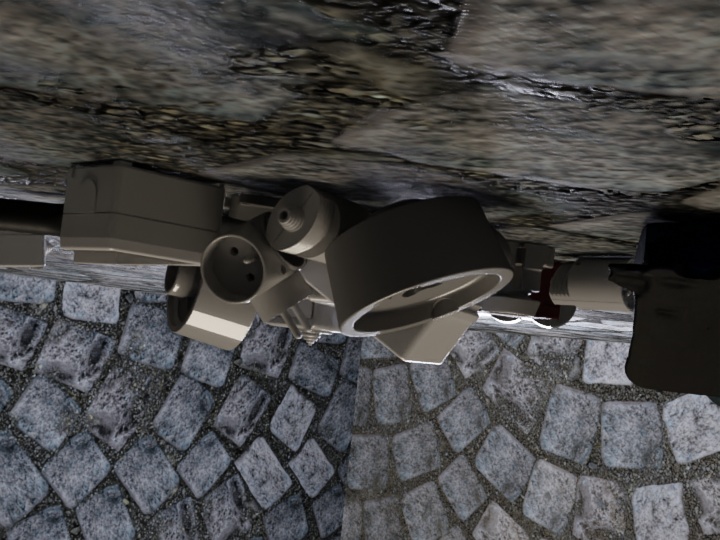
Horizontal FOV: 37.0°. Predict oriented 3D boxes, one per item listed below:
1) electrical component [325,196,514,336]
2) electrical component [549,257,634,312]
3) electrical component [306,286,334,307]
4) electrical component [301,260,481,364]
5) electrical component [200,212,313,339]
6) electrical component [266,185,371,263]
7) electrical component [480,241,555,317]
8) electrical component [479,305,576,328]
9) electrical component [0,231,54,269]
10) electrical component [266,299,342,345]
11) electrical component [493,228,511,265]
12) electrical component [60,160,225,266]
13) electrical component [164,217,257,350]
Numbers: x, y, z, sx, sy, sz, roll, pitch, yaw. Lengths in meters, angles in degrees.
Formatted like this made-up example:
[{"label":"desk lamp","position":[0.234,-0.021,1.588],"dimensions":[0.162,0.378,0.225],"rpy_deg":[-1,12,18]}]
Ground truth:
[{"label":"electrical component","position":[0.031,-0.007,0.643],"dimensions":[0.108,0.060,0.108],"rpy_deg":[-17,165,-5]},{"label":"electrical component","position":[0.190,0.011,0.873],"dimensions":[0.043,0.043,0.081],"rpy_deg":[10,174,-42]},{"label":"electrical component","position":[0.000,0.000,0.874],"dimensions":[0.061,0.061,0.096],"rpy_deg":[5,176,13]},{"label":"electrical component","position":[0.020,0.013,0.758],"dimensions":[0.109,0.056,0.109],"rpy_deg":[38,-174,18]},{"label":"electrical component","position":[-0.055,0.007,0.682],"dimensions":[0.044,0.079,0.077],"rpy_deg":[-32,180,21]},{"label":"electrical component","position":[-0.027,-0.028,0.666],"dimensions":[0.043,0.043,0.081],"rpy_deg":[4,175,28]},{"label":"electrical component","position":[0.118,0.007,0.842],"dimensions":[0.066,0.055,0.048],"rpy_deg":[7,176,-9]},{"label":"electrical component","position":[0.148,0.027,1.083],"dimensions":[0.138,0.052,0.074],"rpy_deg":[6,176,11]},{"label":"electrical component","position":[-0.332,-0.031,0.996],"dimensions":[0.096,0.061,0.062],"rpy_deg":[0,180,-30]},{"label":"electrical component","position":[-0.046,0.020,0.977],"dimensions":[0.062,0.096,0.061],"rpy_deg":[2,174,37]},{"label":"electrical component","position":[0.084,-0.009,0.766],"dimensions":[0.048,0.048,0.062],"rpy_deg":[6,-177,8]},{"label":"electrical component","position":[-0.132,-0.029,0.680],"dimensions":[0.096,0.061,0.062],"rpy_deg":[10,174,-44]},{"label":"electrical component","position":[-0.124,0.006,0.872],"dimensions":[0.060,0.108,0.108],"rpy_deg":[15,173,-24]}]
